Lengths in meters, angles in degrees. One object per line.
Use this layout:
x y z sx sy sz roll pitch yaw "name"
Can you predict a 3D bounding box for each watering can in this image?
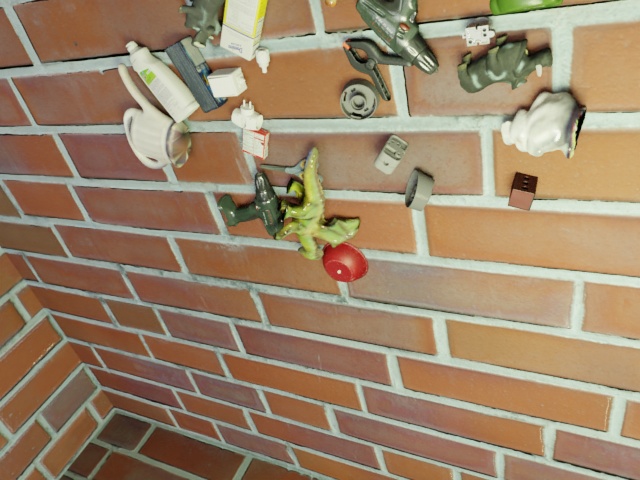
-0.509 -0.353 1.571 0.225 0.106 0.339 19 134 14 "watering can"

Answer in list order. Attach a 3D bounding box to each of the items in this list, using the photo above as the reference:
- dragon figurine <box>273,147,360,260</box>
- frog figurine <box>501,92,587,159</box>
0.005 -0.077 1.523 0.242 0.125 0.401 19 133 -14 "dragon figurine"
0.463 -0.246 1.089 0.160 0.123 0.136 15 100 30 "frog figurine"
